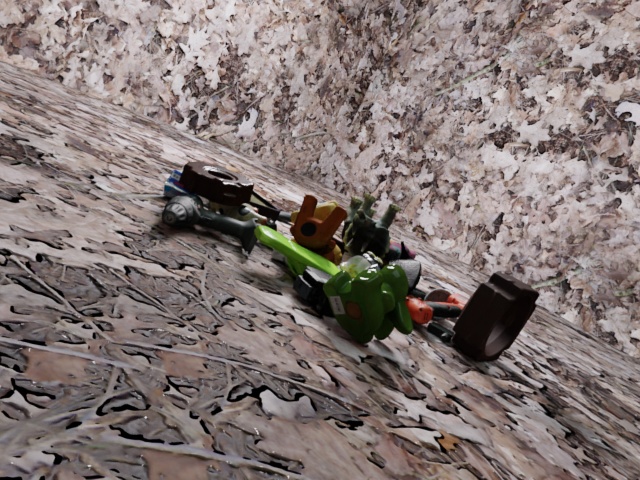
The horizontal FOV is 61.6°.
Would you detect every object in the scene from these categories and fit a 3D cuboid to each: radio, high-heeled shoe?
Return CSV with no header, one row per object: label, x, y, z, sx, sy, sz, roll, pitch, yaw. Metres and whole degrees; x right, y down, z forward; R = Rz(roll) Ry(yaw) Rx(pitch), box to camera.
radio,-0.229,-0.110,1.567,0.131,0.073,0.230,17,12,-42
high-heeled shoe,0.233,0.106,1.432,0.086,0.145,0.249,-8,29,11

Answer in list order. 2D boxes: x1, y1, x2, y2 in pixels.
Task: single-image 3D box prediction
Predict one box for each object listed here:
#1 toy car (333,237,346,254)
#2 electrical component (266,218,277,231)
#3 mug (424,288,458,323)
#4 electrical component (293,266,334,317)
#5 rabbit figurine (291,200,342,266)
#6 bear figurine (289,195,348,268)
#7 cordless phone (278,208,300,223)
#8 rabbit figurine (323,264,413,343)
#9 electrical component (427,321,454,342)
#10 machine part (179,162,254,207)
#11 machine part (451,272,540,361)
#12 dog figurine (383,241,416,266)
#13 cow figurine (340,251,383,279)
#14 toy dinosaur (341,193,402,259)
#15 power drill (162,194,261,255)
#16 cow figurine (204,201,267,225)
toy car,0.057,0.021,1.659,0.202,0.053,0.089,30,5,2
electrical component,-0.122,-0.015,1.373,0.045,0.078,0.102,-6,17,-23
mug,0.332,0.177,1.461,0.109,0.081,0.107,41,4,4
electrical component,0.015,0.107,1.086,0.134,0.058,0.115,19,9,-32
rabbit figurine,-0.003,-0.004,1.412,0.162,0.173,0.122,-20,12,0
bear figurine,0.003,-0.003,1.303,0.120,0.132,0.195,23,-14,21
cordless phone,-0.076,-0.066,1.772,0.184,0.088,0.147,10,15,-19
rabbit figurine,0.118,0.109,1.009,0.170,0.159,0.121,-26,3,-43
electrical component,0.287,0.218,1.286,0.063,0.021,0.094,28,11,16
machine part,-0.247,-0.138,1.295,0.179,0.056,0.179,18,16,-5
machine part,0.409,0.179,1.258,0.201,0.201,0.087,14,20,-50
dog figurine,0.198,0.043,1.654,0.192,0.108,0.219,29,3,34
cow figurine,0.123,0.092,1.250,0.168,0.098,0.068,46,-15,51
toy dinosaur,0.116,-0.024,1.538,0.131,0.192,0.405,28,-8,-6
power drill,-0.238,-0.036,1.176,0.207,0.086,0.232,15,9,-14
cow figurine,-0.223,-0.072,1.376,0.127,0.085,0.195,27,8,-28
